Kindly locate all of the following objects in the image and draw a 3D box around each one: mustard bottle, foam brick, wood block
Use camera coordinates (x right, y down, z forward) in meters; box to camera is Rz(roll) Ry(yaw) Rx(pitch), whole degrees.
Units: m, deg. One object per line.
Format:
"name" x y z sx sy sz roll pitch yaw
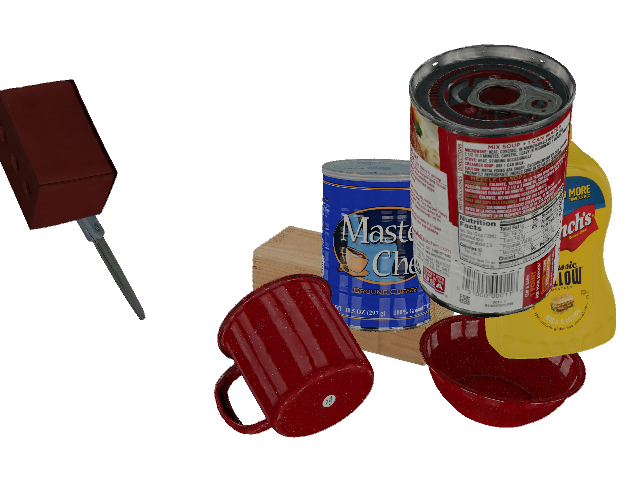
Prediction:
"mustard bottle" 0.167 -0.012 0.786 0.096 0.191 0.058 -8 17 -7
"foam brick" -0.173 -0.055 0.687 0.051 0.078 0.053 -16 -24 -32
"wood block" 0.036 0.058 1.172 0.206 0.091 0.090 13 26 24

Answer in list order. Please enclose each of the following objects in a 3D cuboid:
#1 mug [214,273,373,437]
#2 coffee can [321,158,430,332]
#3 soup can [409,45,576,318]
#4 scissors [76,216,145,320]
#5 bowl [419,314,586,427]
"mug" -0.024 0.091 0.755 0.117 0.081 0.093 -37 -34 6
"coffee can" 0.051 0.002 0.967 0.103 0.140 0.103 1 11 0
"soup can" 0.074 -0.024 0.468 0.068 0.102 0.068 -4 39 3
"scissors" -0.213 -0.026 1.001 0.016 0.201 0.096 -24 26 19
"bowl" 0.173 0.134 1.044 0.162 0.055 0.162 5 26 -3
